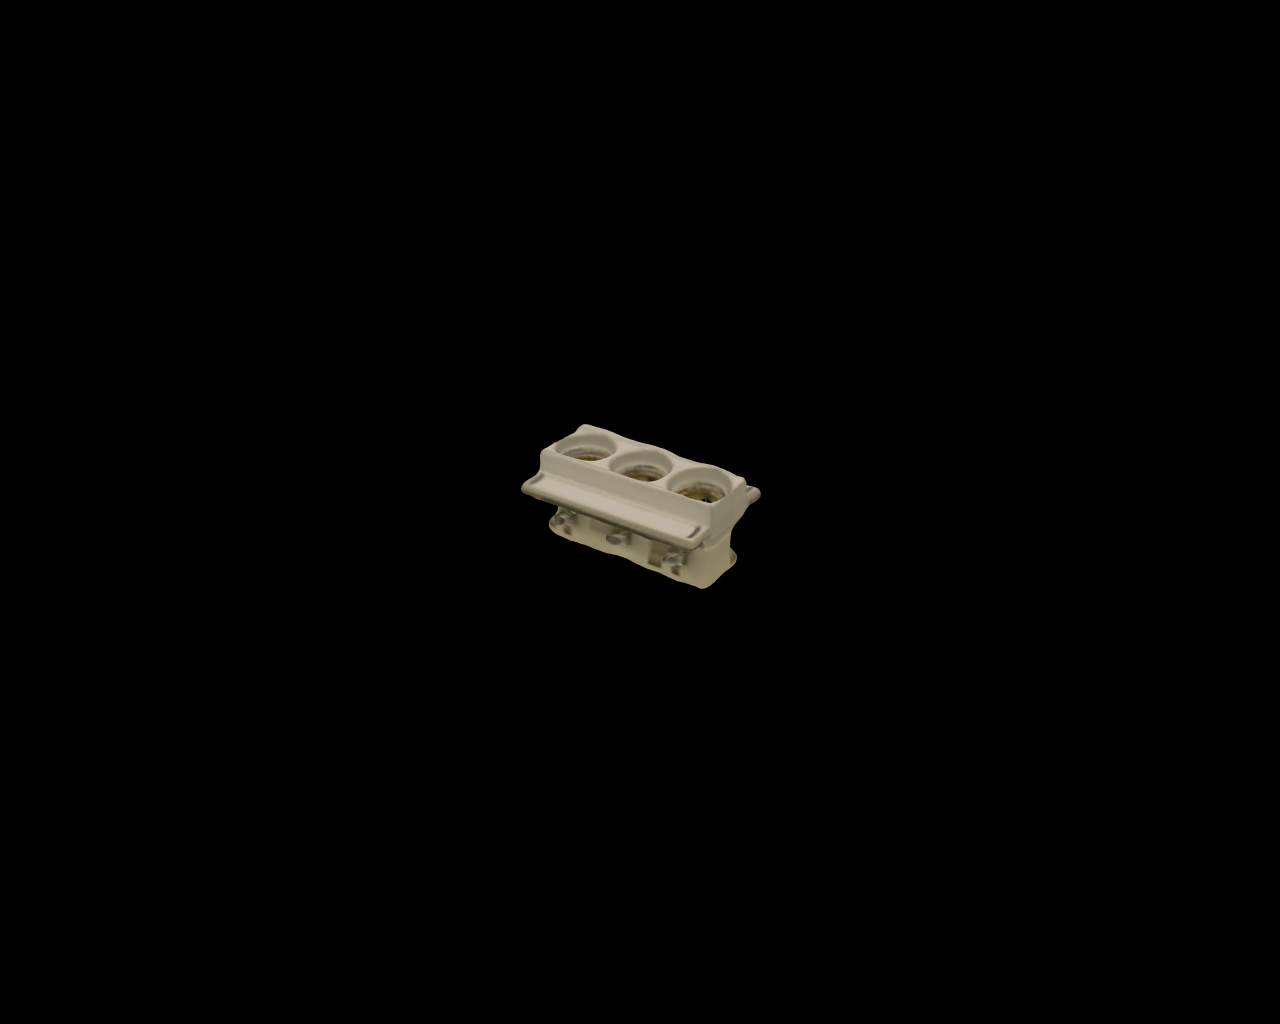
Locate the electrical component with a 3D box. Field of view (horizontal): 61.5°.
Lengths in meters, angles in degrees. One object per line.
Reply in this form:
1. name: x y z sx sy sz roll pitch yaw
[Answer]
1. electrical component: 0.001 -0.003 0.650 0.121 0.063 0.079 20 36 29
